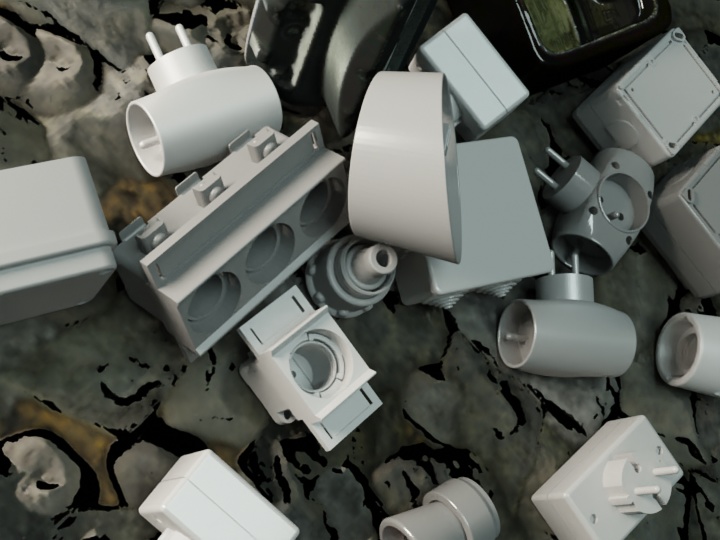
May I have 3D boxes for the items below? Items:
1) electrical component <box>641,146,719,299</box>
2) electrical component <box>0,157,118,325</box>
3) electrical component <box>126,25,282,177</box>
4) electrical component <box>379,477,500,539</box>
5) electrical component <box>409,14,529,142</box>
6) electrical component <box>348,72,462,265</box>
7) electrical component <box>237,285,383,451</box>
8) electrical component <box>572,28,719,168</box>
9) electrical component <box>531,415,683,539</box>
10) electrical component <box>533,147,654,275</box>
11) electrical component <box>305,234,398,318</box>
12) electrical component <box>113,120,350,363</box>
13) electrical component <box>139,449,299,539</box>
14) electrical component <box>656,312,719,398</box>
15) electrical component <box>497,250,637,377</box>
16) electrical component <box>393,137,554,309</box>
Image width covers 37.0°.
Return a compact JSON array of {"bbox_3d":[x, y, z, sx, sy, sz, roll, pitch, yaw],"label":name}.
[{"bbox_3d":[0.244,-0.026,0.745,0.096,0.061,0.062,50,61,-6],"label":"electrical component"},{"bbox_3d":[-0.182,-0.007,0.521,0.113,0.078,0.057,-16,81,-29],"label":"electrical component"},{"bbox_3d":[-0.095,-0.101,0.608,0.077,0.044,0.079,-24,87,-29],"label":"electrical component"},{"bbox_3d":[0.046,0.148,0.610,0.055,0.045,0.045,-25,88,-29],"label":"electrical component"},{"bbox_3d":[0.054,-0.109,0.681,0.077,0.047,0.065,-38,90,-8],"label":"electrical component"},{"bbox_3d":[0.030,-0.057,0.576,0.064,0.099,0.099,10,68,12],"label":"electrical component"},{"bbox_3d":[-0.032,0.055,0.586,0.042,0.064,0.081,-38,95,-30],"label":"electrical component"},{"bbox_3d":[0.203,-0.117,0.750,0.061,0.061,0.096,50,61,-6],"label":"electrical component"},{"bbox_3d":[0.163,0.130,0.654,0.083,0.076,0.047,-36,93,-29],"label":"electrical component"},{"bbox_3d":[0.149,-0.050,0.714,0.079,0.044,0.077,37,63,-13],"label":"electrical component"},{"bbox_3d":[0.000,0.000,0.617,0.048,0.062,0.048,6,75,-25],"label":"electrical component"},{"bbox_3d":[-0.068,-0.021,0.578,0.063,0.078,0.121,30,61,32],"label":"electrical component"},{"bbox_3d":[-0.084,0.142,0.547,0.066,0.047,0.076,44,63,-10],"label":"electrical component"},{"bbox_3d":[0.233,0.057,0.722,0.047,0.055,0.055,11,72,-19],"label":"electrical component"},{"bbox_3d":[0.131,0.026,0.685,0.077,0.043,0.079,7,73,-24],"label":"electrical component"},{"bbox_3d":[0.061,-0.029,0.663,0.100,0.048,0.099,-11,81,-28],"label":"electrical component"}]
